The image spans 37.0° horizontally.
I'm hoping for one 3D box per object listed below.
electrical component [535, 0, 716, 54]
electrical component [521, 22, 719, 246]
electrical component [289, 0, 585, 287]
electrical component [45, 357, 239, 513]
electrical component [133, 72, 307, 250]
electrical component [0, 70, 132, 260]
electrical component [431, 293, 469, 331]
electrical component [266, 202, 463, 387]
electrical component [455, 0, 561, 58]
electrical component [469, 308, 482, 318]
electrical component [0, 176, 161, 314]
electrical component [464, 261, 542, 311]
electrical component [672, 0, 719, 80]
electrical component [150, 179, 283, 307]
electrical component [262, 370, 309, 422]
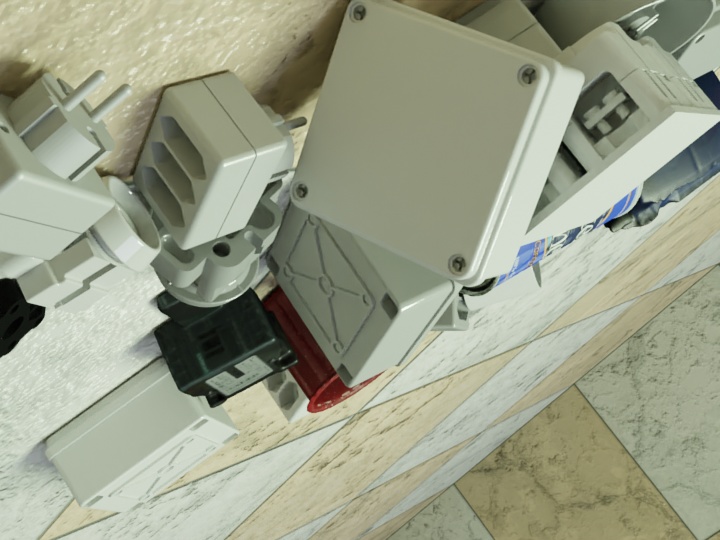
[{"bbox_3d":[0.155,-0.151,0.653,0.099,0.064,0.099,-33,163,-11],"label":"electrical component"},{"bbox_3d":[0.131,-0.076,0.604,0.105,0.060,0.186,-41,169,24],"label":"electrical component"},{"bbox_3d":[0.035,-0.063,0.514,0.056,0.109,0.108,-11,123,-61],"label":"electrical component"},{"bbox_3d":[-0.155,0.123,0.784,0.109,0.056,0.108,-36,164,-3],"label":"electrical component"},{"bbox_3d":[-0.057,-0.056,0.510,0.077,0.047,0.065,-24,159,-38],"label":"electrical component"},{"bbox_3d":[-0.119,-0.047,0.405,0.077,0.047,0.066,-38,165,10],"label":"electrical component"},{"bbox_3d":[0.045,0.007,0.861,0.076,0.083,0.047,-2,174,19],"label":"electrical component"},{"bbox_3d":[0.000,0.000,0.673,0.056,0.108,0.108,-24,159,-31],"label":"electrical component"},{"bbox_3d":[0.072,-0.106,0.623,0.062,0.061,0.096,-35,170,-10],"label":"electrical component"},{"bbox_3d":[0.089,0.015,0.996,0.080,0.051,0.080,-33,163,-11],"label":"electrical component"},{"bbox_3d":[-0.126,-0.012,0.496,0.055,0.048,0.066,-31,165,7],"label":"electrical component"},{"bbox_3d":[0.111,-0.022,0.862,0.064,0.099,0.099,-12,169,14],"label":"electrical component"},{"bbox_3d":[0.235,-0.177,0.757,0.113,0.057,0.078,-27,161,-29],"label":"electrical component"},{"bbox_3d":[-0.077,-0.016,0.557,0.078,0.058,0.057,-47,173,-32],"label":"electrical component"},{"bbox_3d":[-0.038,0.073,0.869,0.077,0.065,0.047,-23,159,-38],"label":"electrical component"}]
